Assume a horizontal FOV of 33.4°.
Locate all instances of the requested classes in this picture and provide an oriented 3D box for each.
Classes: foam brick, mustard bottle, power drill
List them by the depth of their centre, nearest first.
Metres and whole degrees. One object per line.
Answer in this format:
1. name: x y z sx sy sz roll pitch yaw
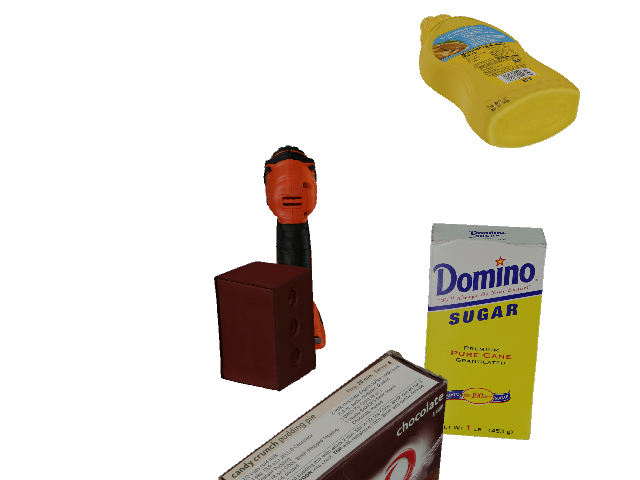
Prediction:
1. foam brick: -0.038 0.059 0.763 0.051 0.078 0.052 6 18 32
2. mustard bottle: 0.146 -0.159 0.985 0.096 0.058 0.192 -19 43 -17
3. power drill: -0.029 0.004 1.070 0.057 0.188 0.184 -3 16 0

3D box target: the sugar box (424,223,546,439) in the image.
1. sugar box: 0.134 0.076 0.885 0.093 0.176 0.048 2 21 6

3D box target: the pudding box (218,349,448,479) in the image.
1. pudding box: 0.008 0.114 0.474 0.039 0.090 0.113 27 44 32
